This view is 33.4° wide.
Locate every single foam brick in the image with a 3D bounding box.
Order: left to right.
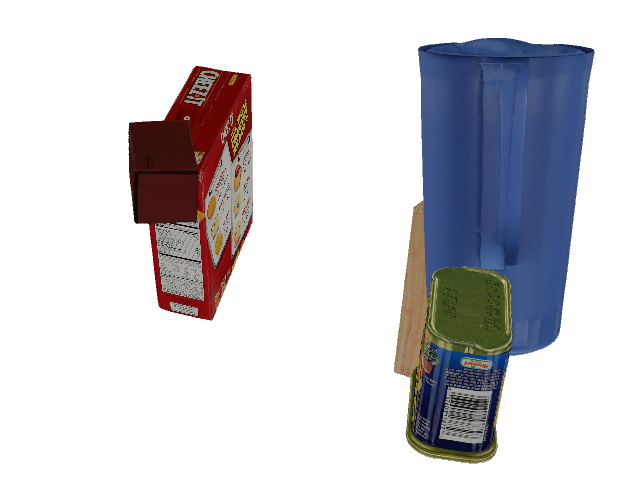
[{"bbox_3d":[-0.130,-0.057,0.878,0.053,0.051,0.078,-2,38,-11],"label":"foam brick"}]

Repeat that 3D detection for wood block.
[{"bbox_3d":[0.151,0.056,1.216,0.090,0.206,0.090,16,25,24],"label":"wood block"}]

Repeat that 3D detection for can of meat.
[{"bbox_3d":[0.089,0.075,0.675,0.057,0.084,0.102,8,28,4],"label":"can of meat"}]

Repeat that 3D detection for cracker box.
[{"bbox_3d":[-0.125,-0.049,1.125,0.072,0.214,0.164,11,45,9],"label":"cracker box"}]

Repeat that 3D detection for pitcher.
[{"bbox_3d":[0.139,-0.034,0.838,0.149,0.243,0.145,-10,18,-34],"label":"pitcher"}]
